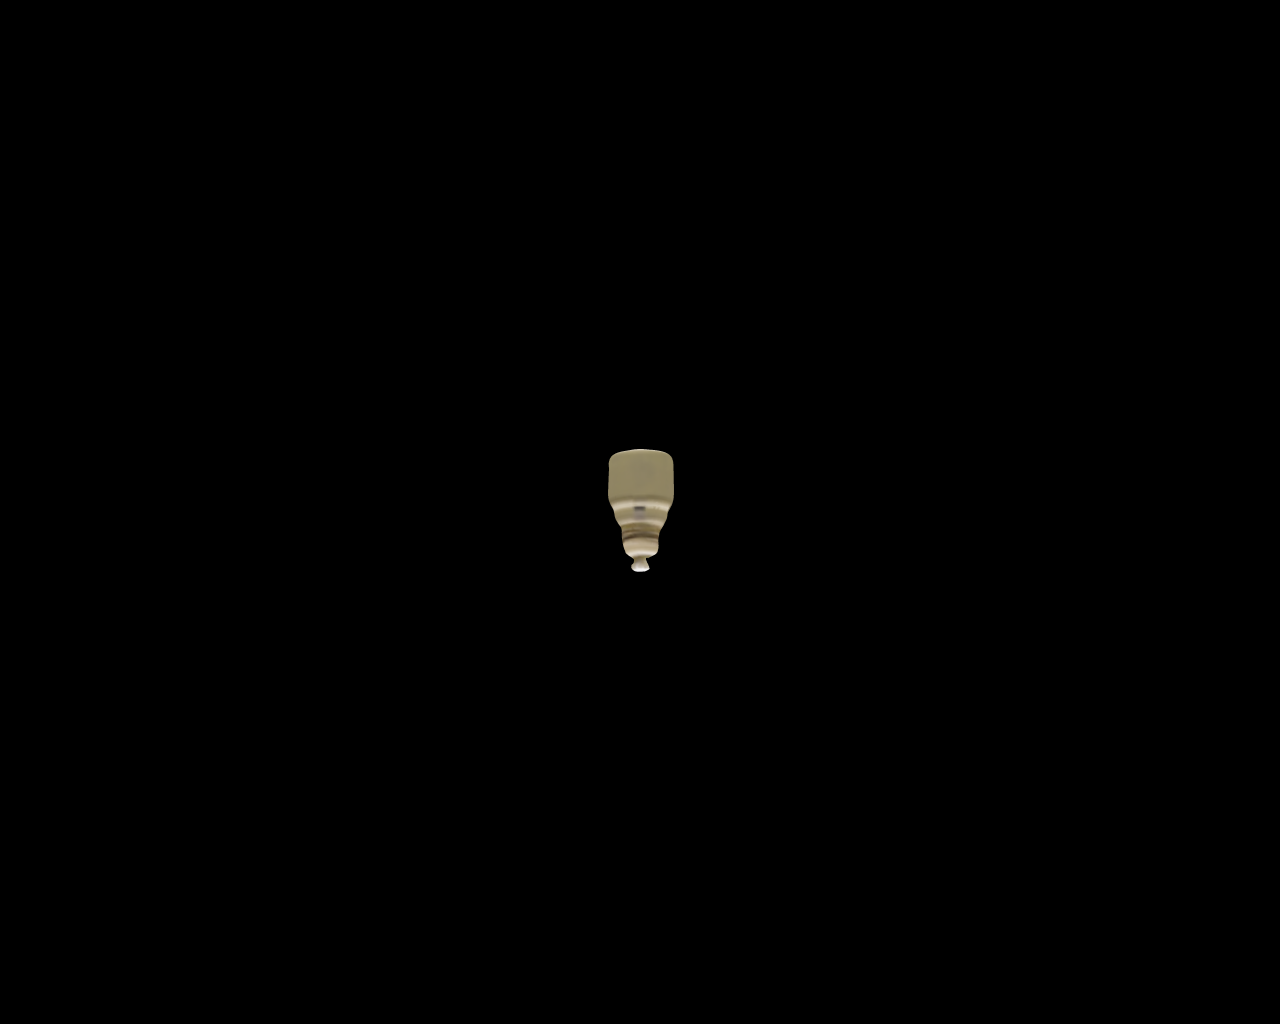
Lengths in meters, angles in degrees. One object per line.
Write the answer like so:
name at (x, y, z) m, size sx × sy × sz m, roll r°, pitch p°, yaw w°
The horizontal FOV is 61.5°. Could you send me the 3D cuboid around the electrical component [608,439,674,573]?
electrical component at (0.001, -0.003, 0.650) m, size 0.040 × 0.078 × 0.040 m, roll 0°, pitch -10°, yaw 0°
